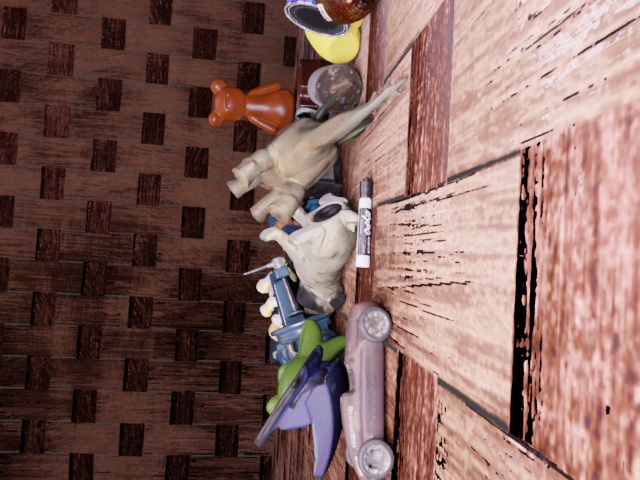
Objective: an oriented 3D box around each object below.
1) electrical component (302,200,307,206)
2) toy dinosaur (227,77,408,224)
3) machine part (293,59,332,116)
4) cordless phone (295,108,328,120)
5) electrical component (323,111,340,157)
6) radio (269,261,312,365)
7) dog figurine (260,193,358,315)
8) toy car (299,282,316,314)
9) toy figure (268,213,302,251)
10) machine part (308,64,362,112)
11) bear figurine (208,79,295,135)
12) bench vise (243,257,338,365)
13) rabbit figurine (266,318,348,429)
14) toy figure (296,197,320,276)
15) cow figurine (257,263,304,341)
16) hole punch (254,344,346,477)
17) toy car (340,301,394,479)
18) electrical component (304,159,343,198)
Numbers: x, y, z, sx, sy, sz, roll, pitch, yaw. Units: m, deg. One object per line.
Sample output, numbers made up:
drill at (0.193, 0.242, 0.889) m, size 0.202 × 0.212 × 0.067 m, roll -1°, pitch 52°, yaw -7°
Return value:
electrical component at (-0.016, -0.022, 1.220) m, size 0.134 × 0.058 × 0.114 m, roll -100°, pitch 13°, yaw -65°
toy dinosaur at (-0.026, -0.126, 0.781) m, size 0.198 × 0.105 × 0.472 m, roll -46°, pitch 15°, yaw -14°
machine part at (-0.021, -0.312, 1.287) m, size 0.201 × 0.087 × 0.200 m, roll -91°, pitch 8°, yaw -46°
cordless phone at (-0.029, -0.195, 1.110) m, size 0.184 × 0.089 × 0.146 m, roll -61°, pitch -22°, yaw -72°
electrical component at (0.021, -0.215, 1.044) m, size 0.078 × 0.045 × 0.102 m, roll -108°, pitch 22°, yaw -76°
radio at (-0.056, 0.171, 1.231) m, size 0.131 × 0.073 × 0.229 m, roll -44°, pitch 37°, yaw 50°
dog figurine at (0.020, 0.036, 0.851) m, size 0.172 × 0.121 × 0.190 m, roll 4°, pitch 131°, yaw 50°
toy car at (-0.016, 0.056, 1.126) m, size 0.073 × 0.056 × 0.201 m, roll -114°, pitch 22°, yaw -76°
toy figure at (-0.060, -0.022, 0.969) m, size 0.057 × 0.064 × 0.155 m, roll -65°, pitch 22°, yaw 13°
machine part at (0.021, -0.263, 0.930) m, size 0.243 × 0.079 × 0.079 m, roll -107°, pitch 21°, yaw -72°
bear figurine at (-0.159, -0.309, 1.264) m, size 0.132 × 0.196 × 0.120 m, roll -140°, pitch 51°, yaw -83°
bench vise at (-0.048, 0.151, 1.005) m, size 0.223 × 0.129 × 0.240 m, roll 141°, pitch 110°, yaw -71°
rabbit figurine at (-0.006, 0.205, 0.782) m, size 0.170 × 0.121 × 0.159 m, roll 62°, pitch -129°, yaw -75°
toy figure at (-0.006, -0.004, 1.024) m, size 0.089 × 0.082 × 0.180 m, roll 117°, pitch 158°, yaw -75°
cow figurine at (-0.075, 0.131, 1.139) m, size 0.098 × 0.068 × 0.167 m, roll -43°, pitch 41°, yaw 25°
hole punch at (-0.005, 0.198, 0.632) m, size 0.115 × 0.092 × 0.142 m, roll -62°, pitch -11°, yaw 8°
toy car at (0.049, 0.168, 0.597) m, size 0.089 × 0.053 × 0.202 m, roll 124°, pitch 150°, yaw -72°
electrical component at (0.005, -0.132, 1.034) m, size 0.047 × 0.075 × 0.119 m, roll 103°, pitch 172°, yaw -50°
